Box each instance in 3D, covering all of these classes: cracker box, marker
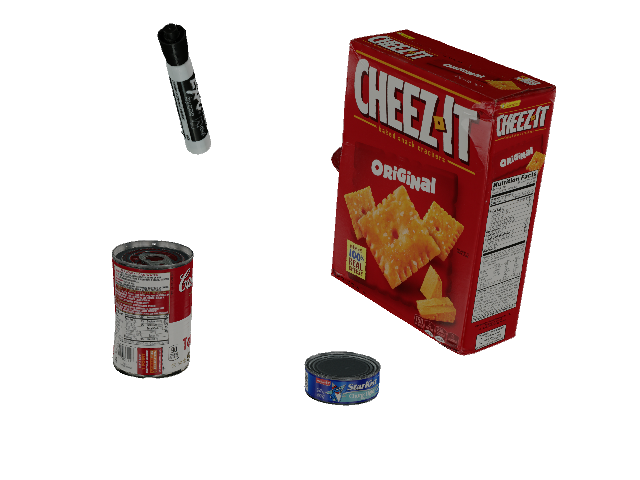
[{"bbox_3d":[0.087,-0.039,0.843,0.071,0.214,0.164,-17,34,-35],"label":"cracker box"},{"bbox_3d":[-0.094,-0.105,0.743,0.020,0.020,0.121,0,-34,4],"label":"marker"}]

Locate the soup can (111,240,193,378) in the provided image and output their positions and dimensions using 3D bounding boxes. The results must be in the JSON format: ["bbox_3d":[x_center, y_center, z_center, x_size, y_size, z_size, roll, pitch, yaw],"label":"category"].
[{"bbox_3d":[-0.143,0.058,0.907,0.068,0.102,0.068,3,17,-1],"label":"soup can"}]

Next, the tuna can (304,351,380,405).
[{"bbox_3d":[0.024,0.155,1.203,0.086,0.034,0.086,2,14,-1],"label":"tuna can"}]

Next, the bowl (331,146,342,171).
[{"bbox_3d":[0.089,-0.052,1.095,0.162,0.055,0.162,5,24,-2],"label":"bowl"}]
